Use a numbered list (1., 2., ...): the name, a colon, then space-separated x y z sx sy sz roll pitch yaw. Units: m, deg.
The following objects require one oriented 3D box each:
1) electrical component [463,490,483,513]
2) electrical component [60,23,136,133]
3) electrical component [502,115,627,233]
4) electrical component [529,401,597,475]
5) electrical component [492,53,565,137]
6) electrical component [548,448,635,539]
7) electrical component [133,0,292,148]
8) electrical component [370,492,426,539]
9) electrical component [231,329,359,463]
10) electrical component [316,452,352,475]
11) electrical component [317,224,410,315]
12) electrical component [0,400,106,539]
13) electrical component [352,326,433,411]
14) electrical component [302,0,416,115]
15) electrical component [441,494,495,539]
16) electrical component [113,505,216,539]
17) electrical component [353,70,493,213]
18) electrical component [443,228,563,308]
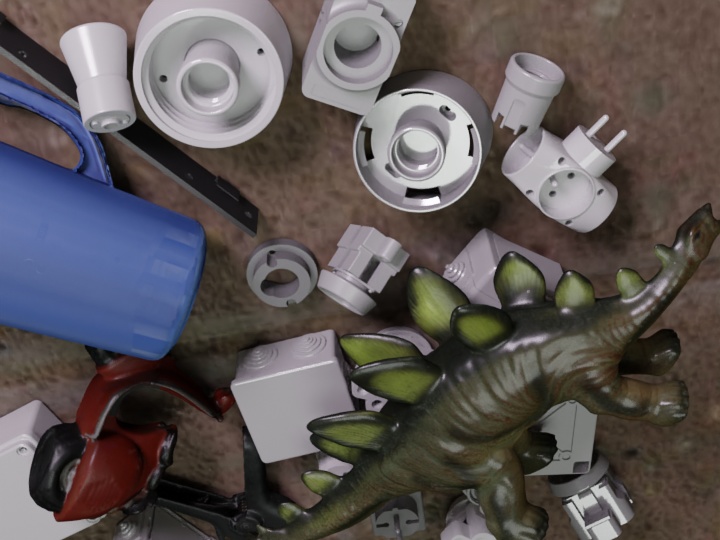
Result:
1. electrical component: 0.108 0.184 0.931 0.043 0.062 0.043 -1 123 -2
2. electrical component: -0.171 -0.124 0.712 0.044 0.065 0.044 -14 166 -3
3. electrical component: 0.157 -0.077 0.777 0.077 0.044 0.079 34 114 -22
4. electrical component: 0.138 0.114 0.892 0.109 0.056 0.108 -2 123 -1
5. electrical component: 0.116 -0.122 0.750 0.040 0.040 0.046 13 126 -11
6. electrical component: 0.200 0.193 0.938 0.058 0.078 0.057 -30 100 16
7. electrical component: -0.100 -0.133 0.718 0.108 0.060 0.108 -1 123 -2
8. electrical component: 0.031 0.206 0.933 0.047 0.076 0.065 -8 123 2
9. electrical component: -0.050 0.102 0.879 0.100 0.048 0.099 -14 122 6
10. electrical component: -0.018 0.165 0.922 0.040 0.046 0.040 -1 123 -2
11. electrical component: 0.000 0.000 0.805 0.048 0.066 0.055 36 81 -23
12. electrical component: -0.287 0.181 0.914 0.109 0.056 0.108 -27 120 14
13. electrical component: 0.032 0.082 0.865 0.078 0.057 0.058 14 121 -12
14. electrical component: -0.002 -0.155 0.712 0.050 0.055 0.089 16 120 -13
15. electrical component: 0.108 0.238 0.969 0.078 0.057 0.058 29 117 -19
16. electrical component: -0.184 0.257 0.964 0.061 0.061 0.096 -38 117 19
17. electrical component: 0.044 -0.091 0.765 0.099 0.064 0.099 3 114 8
18. electrical component: 0.110 0.013 0.822 0.096 0.061 0.061 29 117 -20
